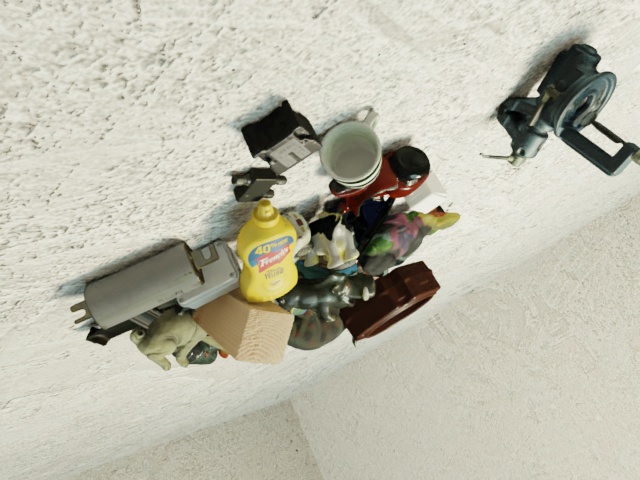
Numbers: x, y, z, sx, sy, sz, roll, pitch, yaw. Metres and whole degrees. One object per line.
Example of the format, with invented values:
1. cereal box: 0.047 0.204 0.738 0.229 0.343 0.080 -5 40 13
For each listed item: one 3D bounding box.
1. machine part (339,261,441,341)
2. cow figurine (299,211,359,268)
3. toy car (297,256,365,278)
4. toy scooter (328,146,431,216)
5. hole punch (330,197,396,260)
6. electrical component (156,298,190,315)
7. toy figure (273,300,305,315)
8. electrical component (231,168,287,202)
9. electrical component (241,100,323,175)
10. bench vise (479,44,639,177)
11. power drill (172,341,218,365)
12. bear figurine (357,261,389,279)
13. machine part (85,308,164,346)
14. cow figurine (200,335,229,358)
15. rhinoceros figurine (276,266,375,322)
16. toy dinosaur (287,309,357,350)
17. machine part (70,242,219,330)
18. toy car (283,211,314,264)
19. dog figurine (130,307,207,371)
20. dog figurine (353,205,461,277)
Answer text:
1. machine part: 0.159 0.139 1.213 0.201 0.087 0.201 -42 161 32
2. cow figurine: -0.004 -0.002 0.982 0.068 0.098 0.167 -20 -169 -31
3. toy car: 0.017 0.048 1.103 0.109 0.162 0.102 -23 120 -39
4. toy scooter: 0.091 -0.090 0.900 0.184 0.075 0.135 -15 158 -21
5. hole punch: 0.074 -0.041 1.014 0.116 0.092 0.142 -50 168 -24
6. electrical component: -0.267 0.105 0.990 0.078 0.045 0.102 -17 159 -28
7. toy figure: -0.084 0.133 1.235 0.180 0.089 0.082 -4 -171 -38
8. electrical component: -0.094 -0.077 0.773 0.094 0.021 0.063 -6 153 -46
9. electrical component: -0.040 -0.122 0.688 0.075 0.048 0.119 -29 159 11
10. bench vise: 0.402 -0.176 0.854 0.129 0.241 0.223 0 132 -45
11. power drill: -0.253 0.254 1.344 0.207 0.086 0.232 -27 163 -10
12. bear figurine: 0.092 0.077 1.269 0.196 0.120 0.131 -20 156 -23
13. machine part: -0.359 0.150 0.979 0.139 0.039 0.084 -28 145 14
14. cow figurine: -0.193 0.206 1.217 0.127 0.086 0.194 -39 130 23
15. rhinoceros figurine: 0.007 0.093 0.995 0.190 0.073 0.112 -3 135 -6
16. toy dinosaur: -0.017 0.209 1.360 0.405 0.192 0.131 -16 156 -30
17. machine part: -0.273 0.071 0.843 0.243 0.079 0.079 -24 161 -5
18. toy car: -0.072 0.021 0.978 0.056 0.073 0.201 -17 159 -35
19. dog figurine: -0.261 0.152 1.068 0.190 0.121 0.172 -43 164 8
20. dog figurine: 0.183 -0.022 1.141 0.219 0.108 0.191 -36 166 16
